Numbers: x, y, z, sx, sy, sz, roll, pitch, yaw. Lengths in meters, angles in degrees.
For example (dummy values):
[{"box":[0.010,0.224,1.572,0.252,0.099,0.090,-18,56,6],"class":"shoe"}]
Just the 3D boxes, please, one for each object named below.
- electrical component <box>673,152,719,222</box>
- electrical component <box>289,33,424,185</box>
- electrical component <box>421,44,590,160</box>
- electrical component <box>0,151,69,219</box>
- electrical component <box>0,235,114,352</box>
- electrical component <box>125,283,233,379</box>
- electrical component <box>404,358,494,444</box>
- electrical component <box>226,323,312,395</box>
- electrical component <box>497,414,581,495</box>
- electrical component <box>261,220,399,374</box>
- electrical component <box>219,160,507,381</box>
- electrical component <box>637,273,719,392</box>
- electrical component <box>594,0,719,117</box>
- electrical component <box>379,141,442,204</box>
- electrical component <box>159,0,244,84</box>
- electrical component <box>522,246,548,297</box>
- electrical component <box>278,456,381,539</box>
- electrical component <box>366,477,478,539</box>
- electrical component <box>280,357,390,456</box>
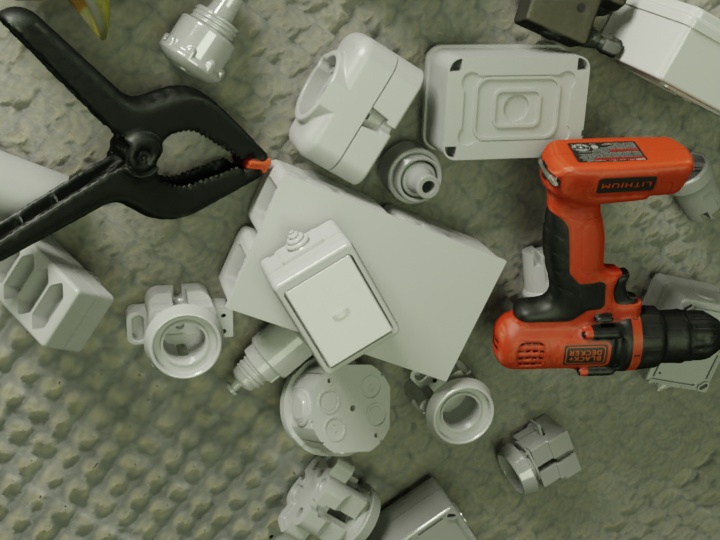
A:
[{"box":[0.275,-0.067,0.881,0.040,0.040,0.046,-39,121,1],"class":"electrical component"},{"box":[-0.007,-0.118,0.772,0.059,0.053,0.095,28,100,-23],"class":"electrical component"},{"box":[0.106,-0.126,0.800,0.113,0.057,0.078,-3,111,-15],"class":"electrical component"},{"box":[-0.245,-0.058,0.731,0.081,0.043,0.043,21,103,-22],"class":"electrical component"},{"box":[-0.208,0.016,0.758,0.047,0.083,0.076,-55,152,8],"class":"electrical component"},{"box":[-0.132,0.045,0.795,0.078,0.057,0.058,-4,111,-15],"class":"electrical component"},{"box":[0.075,0.106,0.878,0.058,0.057,0.078,-43,115,2],"class":"electrical component"},{"box":[-0.070,0.067,0.830,0.078,0.040,0.040,-40,115,1],"class":"electrical component"},{"box":[0.153,0.162,0.928,0.055,0.048,0.066,-29,115,-13],"class":"electrical component"},{"box":[-0.023,0.015,0.744,0.062,0.061,0.096,-31,115,-3],"class":"electrical component"},{"box":[0.000,0.000,0.814,0.186,0.060,0.105,20,103,-22],"class":"electrical component"},{"box":[0.269,0.057,0.917,0.062,0.061,0.096,11,113,-19],"class":"electrical component"},{"box":[0.249,-0.157,0.802,0.109,0.108,0.056,21,105,-22],"class":"electrical component"},{"box":[0.041,-0.070,0.799,0.043,0.062,0.043,-6,111,-15],"class":"electrical component"},{"box":[-0.103,-0.162,0.734,0.048,0.048,0.062,33,92,-24],"class":"electrical component"},{"box":[0.151,0.005,0.872,0.040,0.040,0.046,-12,107,-11],"class":"electrical component"},{"box":[-0.021,0.193,0.883,0.057,0.058,0.078,34,98,-21],"class":"electrical component"},{"box":[0.045,0.231,0.913,0.096,0.061,0.061,-34,115,-2],"class":"electrical component"},{"box":[-0.018,0.107,0.843,0.080,0.051,0.080,2,86,-30],"class":"electrical component"}]
